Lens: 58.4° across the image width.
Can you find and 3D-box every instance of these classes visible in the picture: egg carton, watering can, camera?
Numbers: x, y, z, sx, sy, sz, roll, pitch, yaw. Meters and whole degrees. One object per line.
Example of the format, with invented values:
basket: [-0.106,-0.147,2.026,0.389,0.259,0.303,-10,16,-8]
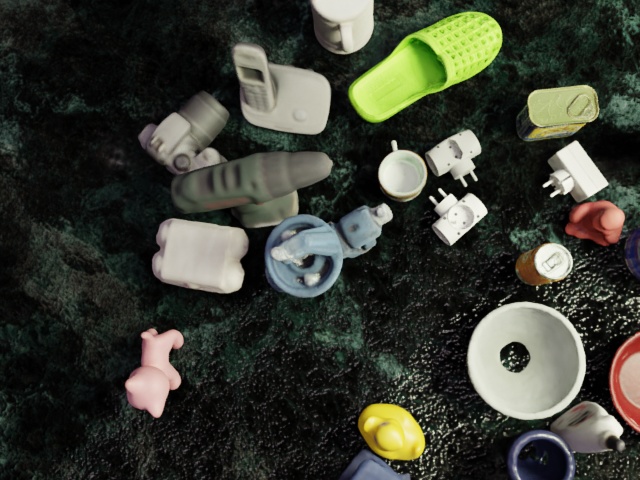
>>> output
egg carton: [-0.189,0.026,0.906,0.150,0.069,0.107,7,83,5]
watering can: [0.029,-0.384,0.884,0.101,0.194,0.173,-30,81,0]
camera: [-0.200,-0.163,0.917,0.143,0.101,0.137,39,87,8]

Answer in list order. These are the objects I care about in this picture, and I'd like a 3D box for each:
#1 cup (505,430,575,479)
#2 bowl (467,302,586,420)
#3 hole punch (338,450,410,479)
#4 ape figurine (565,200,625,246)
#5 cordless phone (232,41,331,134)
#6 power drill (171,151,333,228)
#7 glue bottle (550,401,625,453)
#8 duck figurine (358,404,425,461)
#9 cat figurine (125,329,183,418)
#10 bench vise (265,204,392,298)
cup: [0.312,0.322,0.818,0.091,0.095,0.117,-36,81,-1]
bowl: [0.296,0.176,0.849,0.167,0.075,0.167,-1,82,4]
hole punch: [0.075,0.375,0.829,0.101,0.091,0.109,35,86,8]
ape figurine: [0.423,-0.028,0.859,0.076,0.092,0.078,-33,81,-1]
cordless phone: [-0.059,-0.236,0.874,0.147,0.185,0.094,8,83,5]
power drill: [-0.090,-0.074,0.843,0.229,0.208,0.075,-9,81,3]
glue bottle: [0.375,0.263,0.782,0.078,0.173,0.037,-39,81,-2]
duck figurine: [0.106,0.288,0.842,0.104,0.086,0.077,29,85,7]
cat figurine: [-0.256,0.199,0.863,0.067,0.118,0.128,-3,82,4]
bench vise: [-0.001,-0.005,0.821,0.121,0.220,0.207,43,87,9]
